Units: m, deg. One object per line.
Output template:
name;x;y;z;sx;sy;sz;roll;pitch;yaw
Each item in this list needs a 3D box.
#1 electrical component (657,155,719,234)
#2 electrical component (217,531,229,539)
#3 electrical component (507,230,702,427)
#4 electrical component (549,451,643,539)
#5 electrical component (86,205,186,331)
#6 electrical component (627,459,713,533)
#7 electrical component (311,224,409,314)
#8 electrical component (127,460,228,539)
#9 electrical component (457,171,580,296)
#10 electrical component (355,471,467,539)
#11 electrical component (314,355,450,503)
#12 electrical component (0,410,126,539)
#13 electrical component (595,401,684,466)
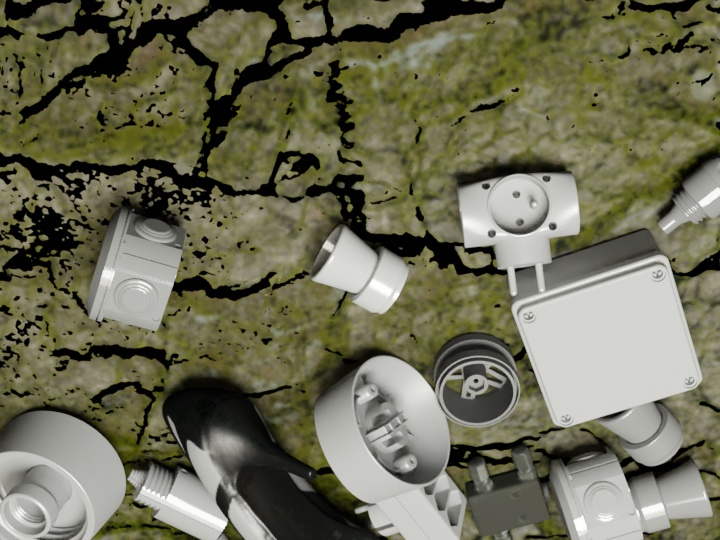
electrical component;0.228;-0.047;0.725;0.035;0.035;0.061;42;112;-18
electrical component;-0.093;0.244;0.863;0.079;0.044;0.077;-32;93;1
electrical component;0.171;0.042;0.758;0.109;0.056;0.108;-19;115;10
electrical component;0.177;0.177;0.813;0.051;0.080;0.080;-17;115;3
electrical component;-0.153;0.000;0.731;0.051;0.080;0.080;17;116;-13
electrical component;0.238;0.175;0.829;0.055;0.045;0.045;-18;115;10
electrical component;0.000;0.000;0.747;0.055;0.045;0.045;29;113;-13
electrical component;-0.143;0.176;0.838;0.081;0.043;0.043;29;113;-13
electrical component;0.108;-0.023;0.723;0.077;0.044;0.079;-7;86;4
electrical component;0.032;0.184;0.837;0.077;0.047;0.065;-25;114;28
electrical component;0.015;0.116;0.778;0.064;0.099;0.099;-30;112;22
electrical component;-0.240;0.168;0.815;0.108;0.060;0.108;5;117;11
electrical component;0.207;0.113;0.799;0.045;0.045;0.055;-39;110;18
